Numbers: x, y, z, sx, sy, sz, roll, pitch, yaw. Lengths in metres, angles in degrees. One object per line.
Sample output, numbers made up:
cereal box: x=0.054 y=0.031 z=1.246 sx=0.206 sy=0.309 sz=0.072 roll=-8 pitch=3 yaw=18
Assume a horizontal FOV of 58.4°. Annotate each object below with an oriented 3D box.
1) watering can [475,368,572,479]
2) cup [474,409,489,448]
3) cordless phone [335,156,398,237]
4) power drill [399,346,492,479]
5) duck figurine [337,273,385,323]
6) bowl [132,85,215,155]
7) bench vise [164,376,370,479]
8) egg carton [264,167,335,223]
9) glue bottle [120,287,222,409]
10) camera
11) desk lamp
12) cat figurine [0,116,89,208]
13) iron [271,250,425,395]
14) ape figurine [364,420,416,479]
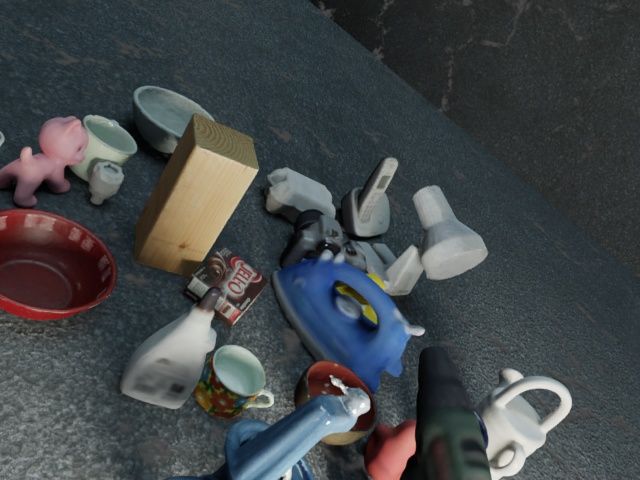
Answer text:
watering can: x=0.281 y=0.263 z=0.849 sx=0.101 sy=0.194 sz=0.172 roll=22 pitch=31 yaw=-26
cup: x=0.166 y=0.281 z=0.796 sx=0.118 sy=0.095 sz=0.091 roll=-3 pitch=47 yaw=-51
cordless phone: x=0.128 y=-0.096 z=1.232 sx=0.094 sy=0.185 sz=0.148 roll=48 pitch=30 yaw=21
power drill: x=0.103 y=0.261 z=0.632 sx=0.076 sy=0.208 sz=0.229 roll=21 pitch=31 yaw=-28
duck figurine: x=0.079 y=0.099 z=0.984 sx=0.104 sy=0.086 sz=0.077 roll=37 pitch=28 yaw=0
bowl: x=-0.274 y=-0.205 z=1.056 sx=0.168 sy=0.074 sz=0.167 roll=28 pitch=29 yaw=-17
bench vise: x=-0.054 y=0.217 z=0.506 sx=0.121 sy=0.219 sz=0.208 roll=46 pitch=29 yaw=18
egg carton: x=-0.039 y=-0.080 z=1.138 sx=0.151 sy=0.069 sz=0.107 roll=23 pitch=31 yaw=-25
glue bottle: x=-0.147 y=0.111 z=0.611 sx=0.078 sy=0.173 sz=0.037 roll=25 pitch=29 yaw=-20
camera: x=0.009 y=0.004 z=1.034 sx=0.143 sy=0.100 sz=0.136 roll=24 pitch=30 yaw=-23
desk lamp: x=0.194 y=0.014 z=1.109 sx=0.118 sy=0.213 sz=0.202 roll=6 pitch=41 yaw=-45
cat figurine: x=-0.364 y=-0.120 z=0.774 sx=0.067 sy=0.117 sz=0.128 roll=36 pitch=28 yaw=-2
iron: x=0.038 y=0.099 z=0.876 sx=0.258 sy=0.141 sz=0.119 roll=47 pitch=29 yaw=18
ape figurine: x=0.103 y=0.269 z=0.745 sx=0.076 sy=0.092 sz=0.077 roll=-3 pitch=47 yaw=-51
